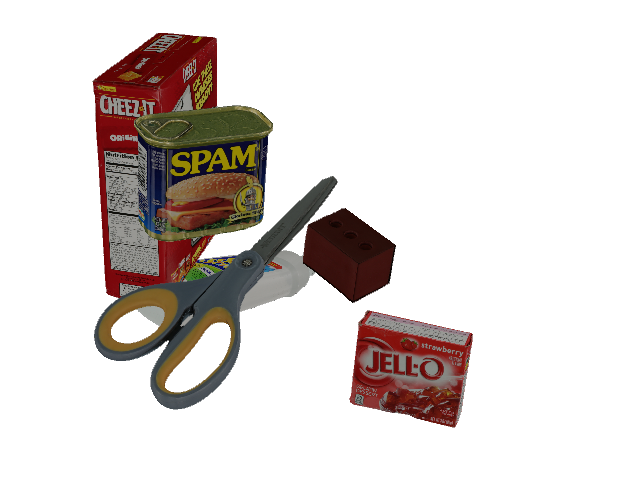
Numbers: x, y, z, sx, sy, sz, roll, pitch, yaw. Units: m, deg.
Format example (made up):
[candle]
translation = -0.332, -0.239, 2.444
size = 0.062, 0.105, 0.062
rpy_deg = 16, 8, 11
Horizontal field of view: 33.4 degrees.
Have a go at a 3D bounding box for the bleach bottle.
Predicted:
[bleach bottle]
translation = -0.111, 0.052, 1.381
size = 0.250, 0.068, 0.103
rpy_deg = -13, 28, -42

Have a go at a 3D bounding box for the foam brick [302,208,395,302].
[foam brick]
translation = 0.028, 0.014, 1.056
size = 0.052, 0.051, 0.078
rpy_deg = -26, 48, -34

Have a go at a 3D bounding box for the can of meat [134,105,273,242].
[can of meat]
translation = -0.090, -0.052, 0.819
size = 0.101, 0.084, 0.057
rpy_deg = -9, 31, -25

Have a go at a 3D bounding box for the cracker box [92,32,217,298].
[cracker box]
translation = -0.152, -0.072, 1.014
size = 0.072, 0.214, 0.164
rpy_deg = 7, 27, 10

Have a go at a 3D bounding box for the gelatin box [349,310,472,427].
[gelatin box]
translation = 0.071, 0.102, 0.844
size = 0.089, 0.073, 0.030
rpy_deg = 11, 23, 14

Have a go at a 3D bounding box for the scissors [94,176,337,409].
[scissors]
translation = -0.066, 0.018, 0.659
size = 0.096, 0.016, 0.201
rpy_deg = 12, 48, 14
